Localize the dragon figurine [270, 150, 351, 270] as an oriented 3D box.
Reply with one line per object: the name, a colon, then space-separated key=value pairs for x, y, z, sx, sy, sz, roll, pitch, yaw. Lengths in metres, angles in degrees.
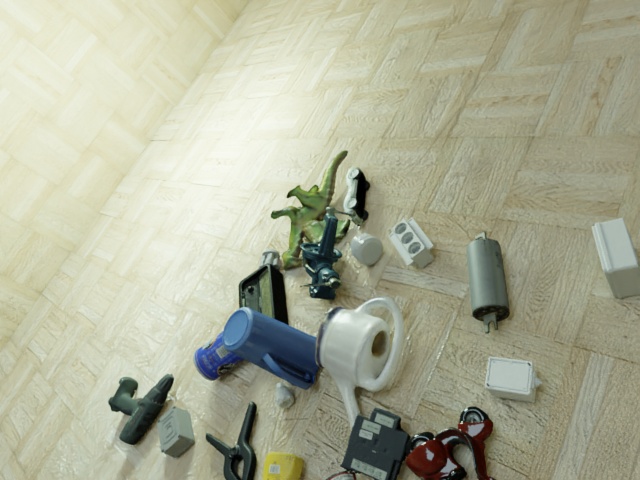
dragon figurine: x=0.005 y=-0.080 z=1.585 sx=0.410 sy=0.120 sz=0.246 roll=-48 pitch=55 yaw=2

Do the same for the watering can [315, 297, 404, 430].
watering can: x=0.074 y=0.289 z=1.183 sx=0.225 sy=0.103 sz=0.351 roll=9 pitch=73 yaw=47
